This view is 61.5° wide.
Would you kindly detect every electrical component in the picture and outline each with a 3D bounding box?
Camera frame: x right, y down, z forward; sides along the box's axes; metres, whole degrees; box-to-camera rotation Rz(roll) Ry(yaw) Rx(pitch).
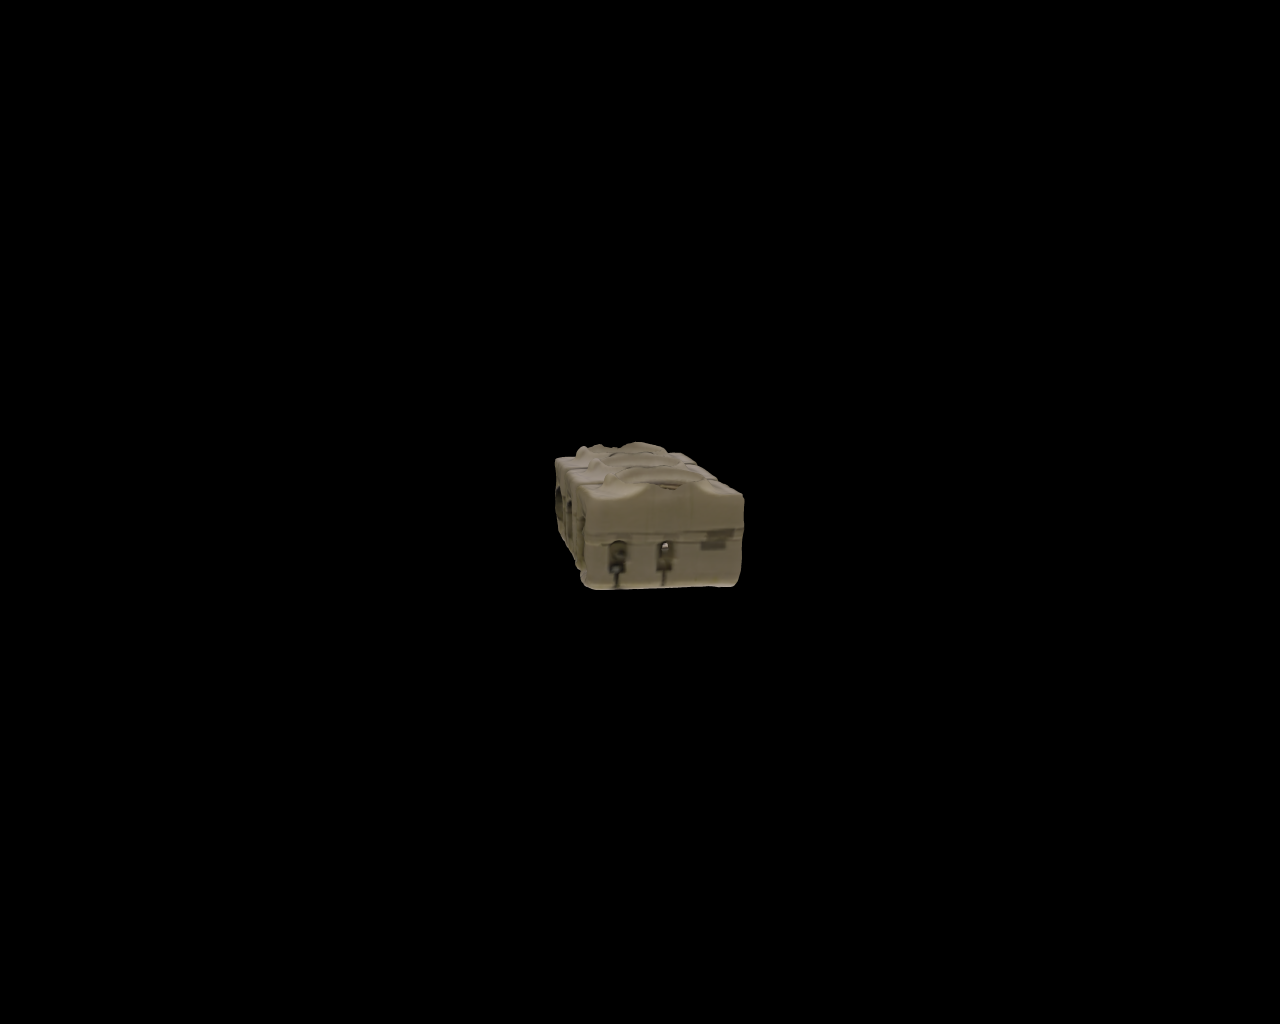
[{"bbox_3d":[0.001,-0.003,0.650,0.089,0.061,0.150,-2,12,-11],"label":"electrical component"}]
